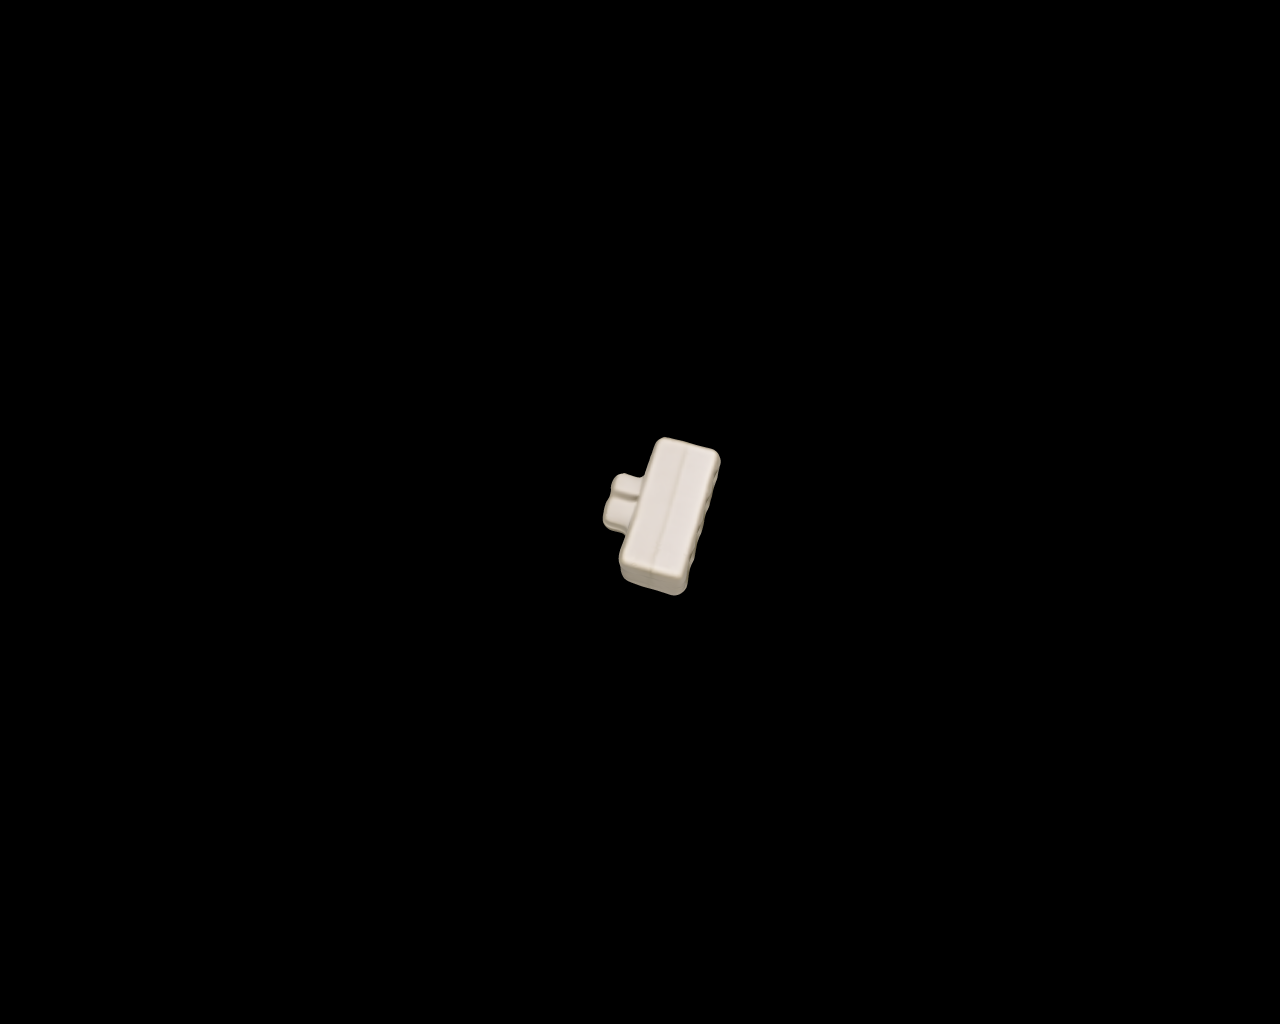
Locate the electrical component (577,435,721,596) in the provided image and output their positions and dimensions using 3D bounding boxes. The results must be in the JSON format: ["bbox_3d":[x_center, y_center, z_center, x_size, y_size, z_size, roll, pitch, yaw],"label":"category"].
[{"bbox_3d":[0.001,-0.003,0.650,0.076,0.083,0.047,17,-15,5],"label":"electrical component"}]
